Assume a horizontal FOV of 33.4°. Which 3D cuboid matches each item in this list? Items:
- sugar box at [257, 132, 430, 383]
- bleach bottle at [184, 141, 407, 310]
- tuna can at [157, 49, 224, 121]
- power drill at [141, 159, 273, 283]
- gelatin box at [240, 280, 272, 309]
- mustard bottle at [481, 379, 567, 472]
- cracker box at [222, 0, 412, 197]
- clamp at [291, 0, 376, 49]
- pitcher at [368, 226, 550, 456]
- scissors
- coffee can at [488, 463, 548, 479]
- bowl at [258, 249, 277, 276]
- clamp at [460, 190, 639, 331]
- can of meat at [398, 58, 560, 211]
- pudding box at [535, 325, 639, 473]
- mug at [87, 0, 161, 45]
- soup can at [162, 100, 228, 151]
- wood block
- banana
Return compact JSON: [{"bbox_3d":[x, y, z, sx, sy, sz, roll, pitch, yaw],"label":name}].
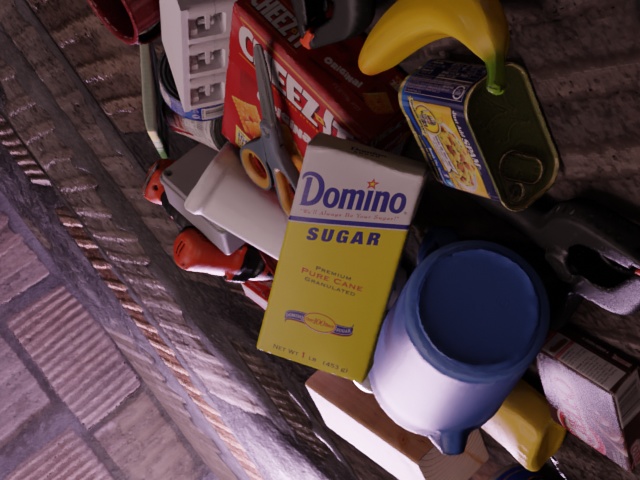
[{"bbox_3d":[0.016,0.014,0.826,0.093,0.048,0.176,17,112,8],"label":"sugar box"},{"bbox_3d":[-0.007,0.001,1.053,0.251,0.068,0.102,34,-158,-5],"label":"bleach bottle"},{"bbox_3d":[-0.116,-0.161,1.054,0.086,0.086,0.034,46,162,14],"label":"tuna can"},{"bbox_3d":[-0.116,-0.020,1.265,0.184,0.057,0.188,10,-153,-41],"label":"power drill"},{"bbox_3d":[-0.041,0.056,1.295,0.089,0.073,0.030,34,155,39],"label":"gelatin box"},{"bbox_3d":[0.152,0.139,1.047,0.192,0.058,0.096,40,162,29],"label":"mustard bottle"},{"bbox_3d":[-0.007,-0.108,0.932,0.164,0.072,0.214,46,159,12],"label":"cracker box"},{"bbox_3d":[0.021,-0.193,0.755,0.120,0.039,0.171,48,154,25],"label":"clamp"},{"bbox_3d":[0.110,0.074,0.883,0.149,0.145,0.243,40,166,11],"label":"pitcher"},{"bbox_3d":[-0.052,-0.097,0.919,0.096,0.016,0.201,31,151,42],"label":"scissors"},{"bbox_3d":[0.237,0.307,1.094,0.141,0.102,0.103,27,150,48],"label":"coffee can"},{"bbox_3d":[0.004,0.043,1.152,0.162,0.055,0.162,48,-173,-9],"label":"bowl"},{"bbox_3d":[0.188,0.017,0.782,0.164,0.036,0.210,57,163,-22],"label":"clamp"},{"bbox_3d":[0.110,-0.077,0.754,0.084,0.057,0.102,23,146,56],"label":"can of meat"},{"bbox_3d":[0.229,0.131,0.892,0.090,0.039,0.113,32,153,45],"label":"pudding box"},{"bbox_3d":[-0.173,-0.242,1.037,0.093,0.081,0.117,37,157,32],"label":"mug"},{"bbox_3d":[-0.112,-0.132,1.123,0.102,0.068,0.068,27,150,47],"label":"soup can"},{"bbox_3d":[0.089,0.213,1.270,0.206,0.090,0.091,28,151,46],"label":"wood block"},{"bbox_3d":[0.075,-0.140,0.712,0.037,0.069,0.198,23,-177,-23],"label":"banana"}]
